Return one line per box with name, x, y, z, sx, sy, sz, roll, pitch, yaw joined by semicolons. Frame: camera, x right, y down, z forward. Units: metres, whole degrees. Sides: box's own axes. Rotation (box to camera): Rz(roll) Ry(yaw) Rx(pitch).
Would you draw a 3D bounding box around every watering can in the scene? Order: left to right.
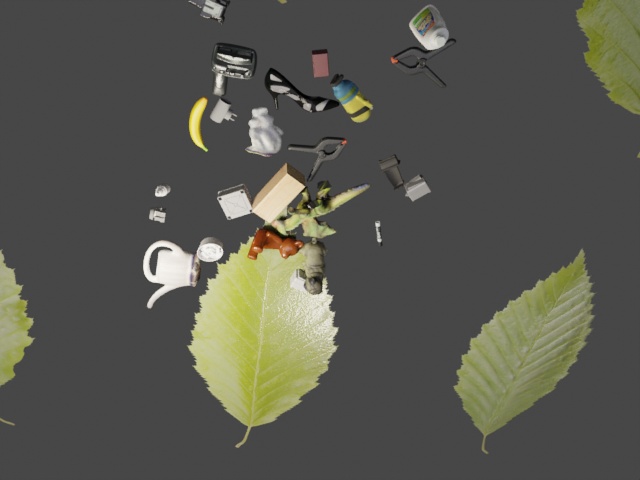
watering can;-0.603;0.147;2.102;0.224;0.106;0.340;7;122;-9

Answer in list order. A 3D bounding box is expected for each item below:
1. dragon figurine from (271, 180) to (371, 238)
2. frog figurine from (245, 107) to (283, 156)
dragon figurine;0.006;-0.101;2.005;0.410;0.125;0.237;-9;141;4
frog figurine;-0.186;-0.377;1.785;0.138;0.124;0.157;-7;121;-40
